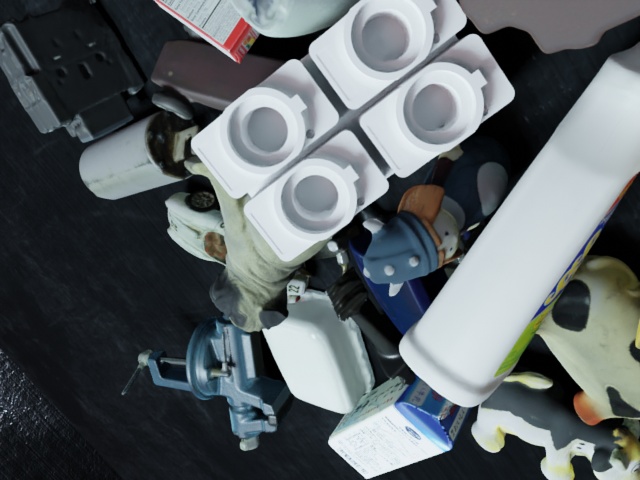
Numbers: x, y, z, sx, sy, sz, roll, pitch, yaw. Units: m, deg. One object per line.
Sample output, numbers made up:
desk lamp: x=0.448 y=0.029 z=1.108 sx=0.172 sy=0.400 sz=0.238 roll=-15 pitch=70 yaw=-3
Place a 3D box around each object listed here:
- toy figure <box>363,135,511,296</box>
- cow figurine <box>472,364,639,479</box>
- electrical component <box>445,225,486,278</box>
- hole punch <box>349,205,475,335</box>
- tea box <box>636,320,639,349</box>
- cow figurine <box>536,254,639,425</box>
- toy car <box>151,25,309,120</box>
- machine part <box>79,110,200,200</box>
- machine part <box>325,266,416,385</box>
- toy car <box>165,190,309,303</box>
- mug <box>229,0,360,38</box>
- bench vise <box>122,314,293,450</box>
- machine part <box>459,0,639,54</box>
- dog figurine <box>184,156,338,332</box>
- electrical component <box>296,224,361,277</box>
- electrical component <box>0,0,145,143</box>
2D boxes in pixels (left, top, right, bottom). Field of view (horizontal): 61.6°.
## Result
toy figure: x=0.085 y=-0.022 z=0.374 sx=0.064 sy=0.154 sz=0.058 roll=48 pitch=144 yaw=-4
cow figurine: x=0.230 y=0.171 z=0.496 sx=0.168 sy=0.068 sz=0.098 roll=18 pitch=129 yaw=28
electrical component: x=0.133 y=0.019 z=0.441 sx=0.021 sy=0.063 sz=0.094 roll=3 pitch=134 yaw=52
hole punch: x=0.084 y=0.039 z=0.487 sx=0.116 sy=0.092 sz=0.142 roll=-9 pitch=122 yaw=49
tea box: x=0.235 y=-0.017 z=0.294 sx=0.068 sy=0.098 sz=0.169 roll=18 pitch=133 yaw=27
cow figurine: x=0.246 y=0.091 z=0.398 sx=0.195 sy=0.085 sz=0.127 roll=49 pitch=144 yaw=-1
toy car: x=-0.062 y=-0.132 z=0.460 sx=0.202 sy=0.089 sz=0.053 roll=20 pitch=180 yaw=28
machine part: x=-0.211 y=-0.096 z=0.627 sx=0.243 sy=0.079 sz=0.079 roll=-8 pitch=119 yaw=45
machine part: x=0.057 y=0.090 z=0.549 sx=0.039 sy=0.084 sz=0.138 roll=-30 pitch=125 yaw=12
toy car: x=-0.101 y=0.008 z=0.640 sx=0.202 sy=0.056 sz=0.073 roll=30 pitch=139 yaw=17
mug: x=-0.017 y=-0.187 z=0.352 sx=0.109 sy=0.107 sz=0.081 roll=48 pitch=140 yaw=-8
bench vise: x=-0.164 y=0.207 z=0.810 sx=0.241 sy=0.129 sz=0.223 roll=0 pitch=119 yaw=20
machine part: x=0.131 y=-0.185 z=0.266 sx=0.180 sy=0.056 sz=0.179 roll=22 pitch=137 yaw=22
dog figurine: x=-0.030 y=0.010 z=0.502 sx=0.173 sy=0.121 sz=0.190 roll=19 pitch=124 yaw=46
electrical component: x=-0.002 y=-0.002 z=0.555 sx=0.102 sy=0.045 sz=0.078 roll=-3 pitch=124 yaw=42
electrical component: x=-0.259 y=-0.174 z=0.567 sx=0.058 sy=0.115 sz=0.134 roll=-1 pitch=124 yaw=47
